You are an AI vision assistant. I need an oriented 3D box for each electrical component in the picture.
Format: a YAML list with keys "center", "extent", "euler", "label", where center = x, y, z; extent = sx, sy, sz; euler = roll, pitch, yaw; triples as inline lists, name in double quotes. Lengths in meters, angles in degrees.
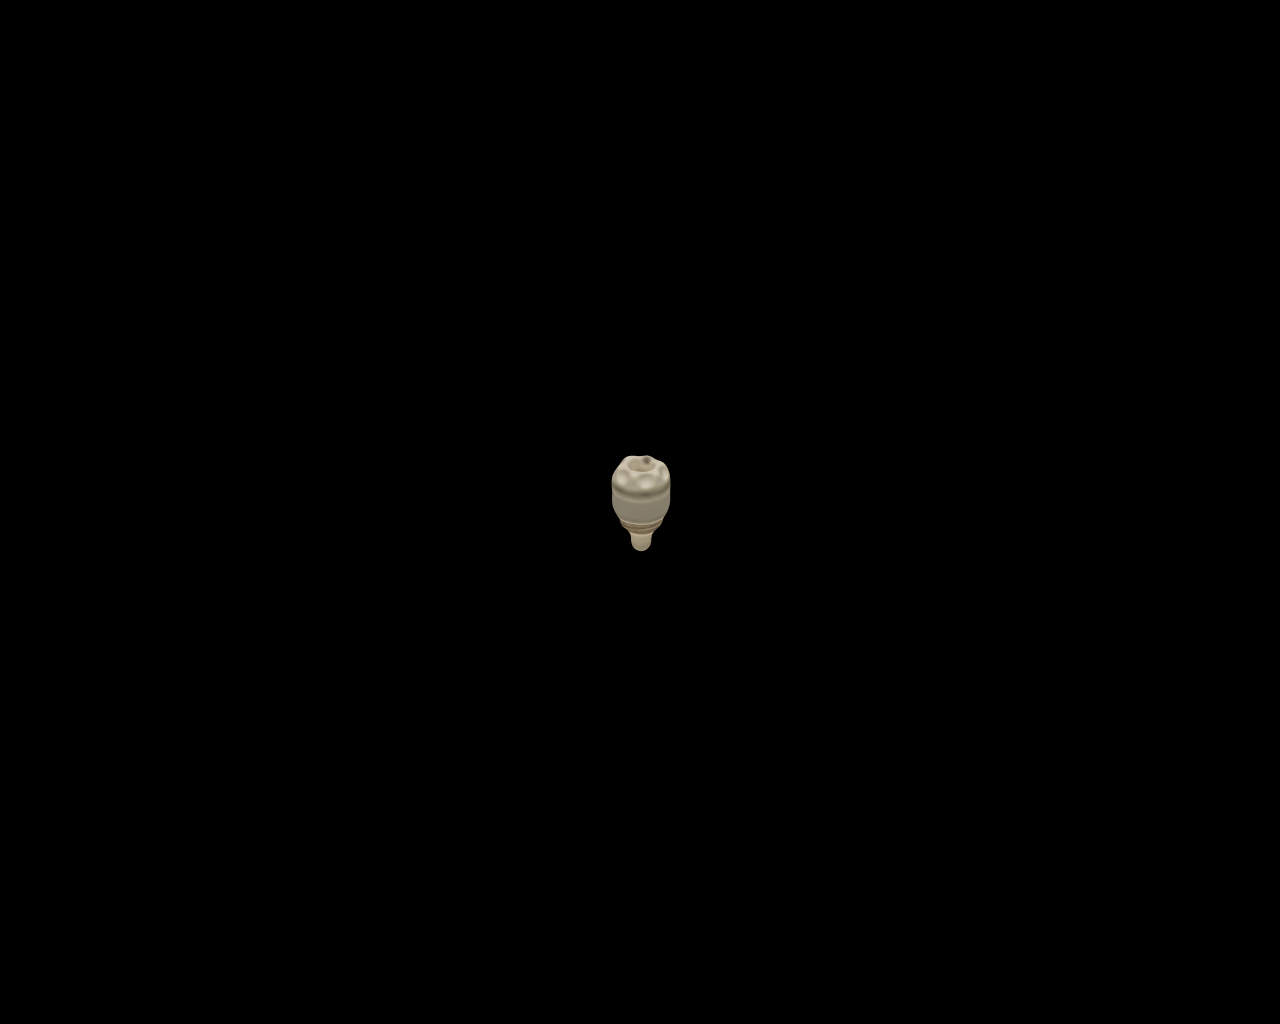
- center: [0.001, -0.003, 0.650]
  extent: [0.035, 0.061, 0.035]
  euler: [0, 32, 0]
  label: "electrical component"
